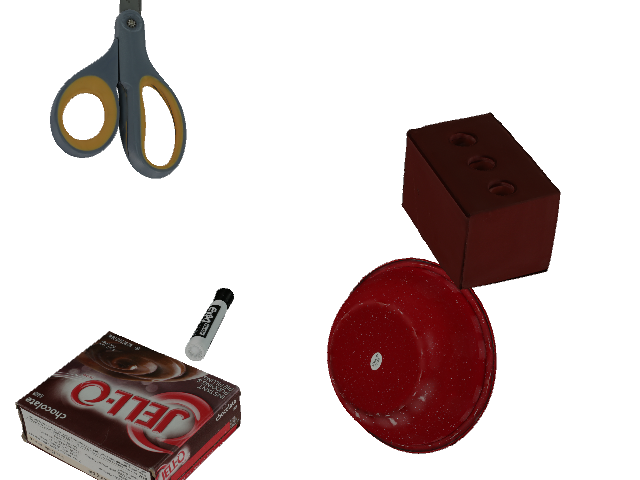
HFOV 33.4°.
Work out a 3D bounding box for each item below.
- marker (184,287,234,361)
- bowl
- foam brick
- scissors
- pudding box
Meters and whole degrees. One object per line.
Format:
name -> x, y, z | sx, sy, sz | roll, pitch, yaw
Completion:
marker -> -0.104, 0.077, 1.018 | 0.020, 0.020, 0.121 | 0, 23, 10
bowl -> 0.059, 0.095, 0.865 | 0.162, 0.162, 0.055 | 0, -1, 39
foam brick -> 0.082, -0.021, 0.558 | 0.053, 0.051, 0.078 | -13, 42, -16
scissors -> -0.143, -0.133, 0.704 | 0.096, 0.202, 0.016 | -10, -14, -28
pudding box -> -0.121, 0.111, 0.679 | 0.114, 0.039, 0.089 | 17, 34, 27
